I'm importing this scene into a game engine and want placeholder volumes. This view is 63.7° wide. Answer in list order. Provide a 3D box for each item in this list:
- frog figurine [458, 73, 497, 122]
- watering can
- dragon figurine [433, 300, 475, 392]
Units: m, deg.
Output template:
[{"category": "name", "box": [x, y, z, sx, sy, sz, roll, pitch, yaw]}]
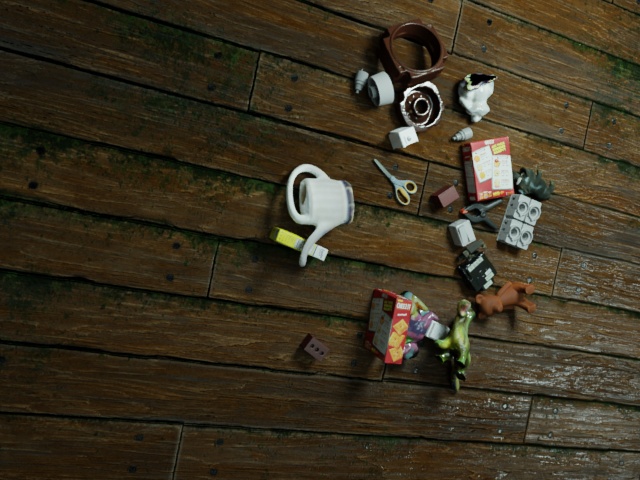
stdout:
[{"category": "frog figurine", "box": [0.560, -0.511, 1.844, 0.139, 0.124, 0.156, -38, 141, -20]}, {"category": "watering can", "box": [0.005, -0.082, 1.637, 0.224, 0.102, 0.353, 1, 68, -20]}, {"category": "dragon figurine", "box": [0.513, 0.359, 1.845, 0.247, 0.123, 0.401, -53, 145, -27]}]
